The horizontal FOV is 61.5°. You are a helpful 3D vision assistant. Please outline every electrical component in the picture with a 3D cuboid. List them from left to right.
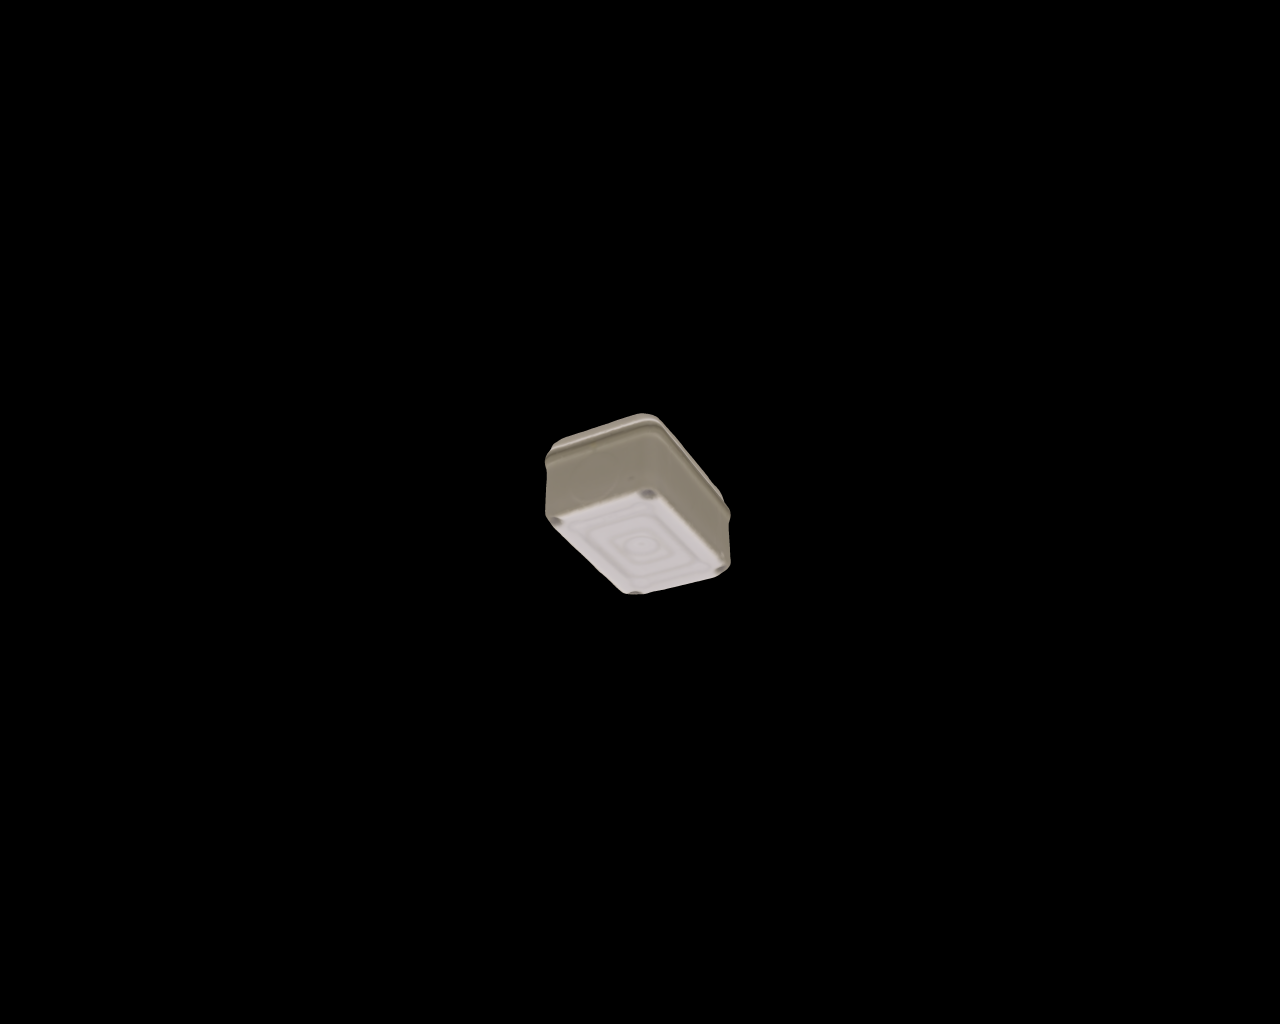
[{"bbox_3d":[0.001,-0.003,0.650,0.078,0.057,0.113,-16,-37,22],"label":"electrical component"}]
